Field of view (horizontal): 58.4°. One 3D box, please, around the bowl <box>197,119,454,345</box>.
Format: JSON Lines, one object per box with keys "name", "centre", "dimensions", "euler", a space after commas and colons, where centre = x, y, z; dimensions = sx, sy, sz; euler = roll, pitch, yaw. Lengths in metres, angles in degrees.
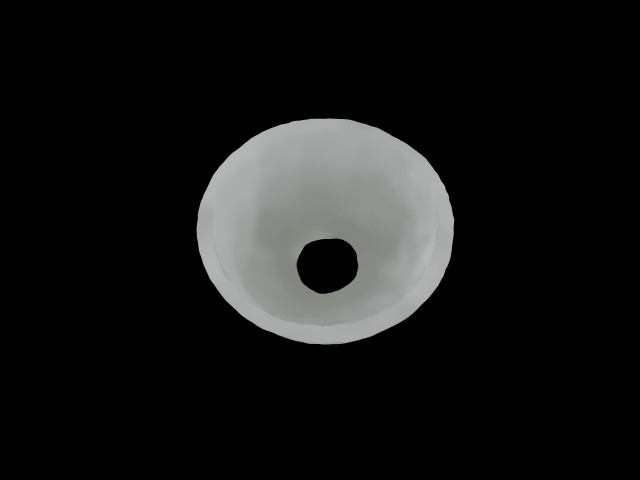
{"name": "bowl", "centre": [0.004, 0.001, 0.400], "dimensions": [0.167, 0.075, 0.167], "euler": [0, 63, 0]}
